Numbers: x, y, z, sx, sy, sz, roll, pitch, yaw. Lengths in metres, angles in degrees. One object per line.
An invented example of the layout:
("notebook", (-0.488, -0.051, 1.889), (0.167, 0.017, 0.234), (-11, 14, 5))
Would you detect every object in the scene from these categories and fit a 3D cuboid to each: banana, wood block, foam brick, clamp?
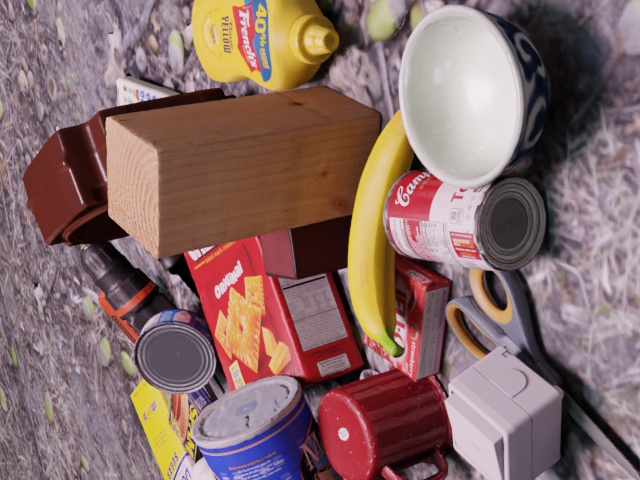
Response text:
("banana", (0.052, -0.005, 0.843), (0.070, 0.037, 0.198), (-7, 78, 49))
("wood block", (-0.061, -0.061, 0.872), (0.091, 0.205, 0.090), (35, 129, 47))
("foam brick", (-0.006, 0.001, 0.933), (0.053, 0.078, 0.051), (4, 104, 55))
("clamp", (-0.160, 0.015, 1.170), (0.172, 0.039, 0.120), (43, 169, 42))

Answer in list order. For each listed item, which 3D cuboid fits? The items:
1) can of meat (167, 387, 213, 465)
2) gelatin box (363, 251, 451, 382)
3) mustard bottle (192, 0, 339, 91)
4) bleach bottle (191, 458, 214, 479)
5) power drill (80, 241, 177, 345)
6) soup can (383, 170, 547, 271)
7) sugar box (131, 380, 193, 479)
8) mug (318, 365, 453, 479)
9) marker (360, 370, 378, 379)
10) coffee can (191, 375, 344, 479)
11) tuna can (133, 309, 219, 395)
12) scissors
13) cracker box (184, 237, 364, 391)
("can of meat", (-0.133, 0.200, 1.225), (0.084, 0.057, 0.102), (45, 136, 44))
("gelatin box", (0.070, 0.061, 0.880), (0.073, 0.030, 0.089), (34, 129, 47))
("mustard bottle", (-0.045, -0.182, 0.943), (0.192, 0.058, 0.096), (20, 117, 53))
("bleach bottle", (-0.047, 0.332, 1.134), (0.251, 0.067, 0.103), (35, 130, 44))
("power drill", (-0.206, 0.076, 1.203), (0.184, 0.057, 0.188), (51, 168, -8))
("soup can", (0.103, -0.015, 0.766), (0.102, 0.068, 0.068), (9, 109, 55))
("sugar box", (-0.173, 0.250, 1.314), (0.093, 0.048, 0.176), (-50, 58, 52))
("mug", (0.058, 0.163, 0.888), (0.117, 0.081, 0.093), (52, 141, 33))
("marker", (0.037, 0.171, 0.982), (0.020, 0.020, 0.121), (43, 135, 41))
("coffee can", (-0.037, 0.205, 0.933), (0.103, 0.102, 0.140), (0, 119, 57))
("tuna can", (-0.146, 0.114, 1.099), (0.033, 0.086, 0.086), (-78, -8, -65))
("scissors", (0.159, 0.081, 0.760), (0.202, 0.016, 0.096), (35, 133, 47))
("cracker box", (-0.058, 0.046, 1.029), (0.164, 0.072, 0.214), (-32, 77, 58))
